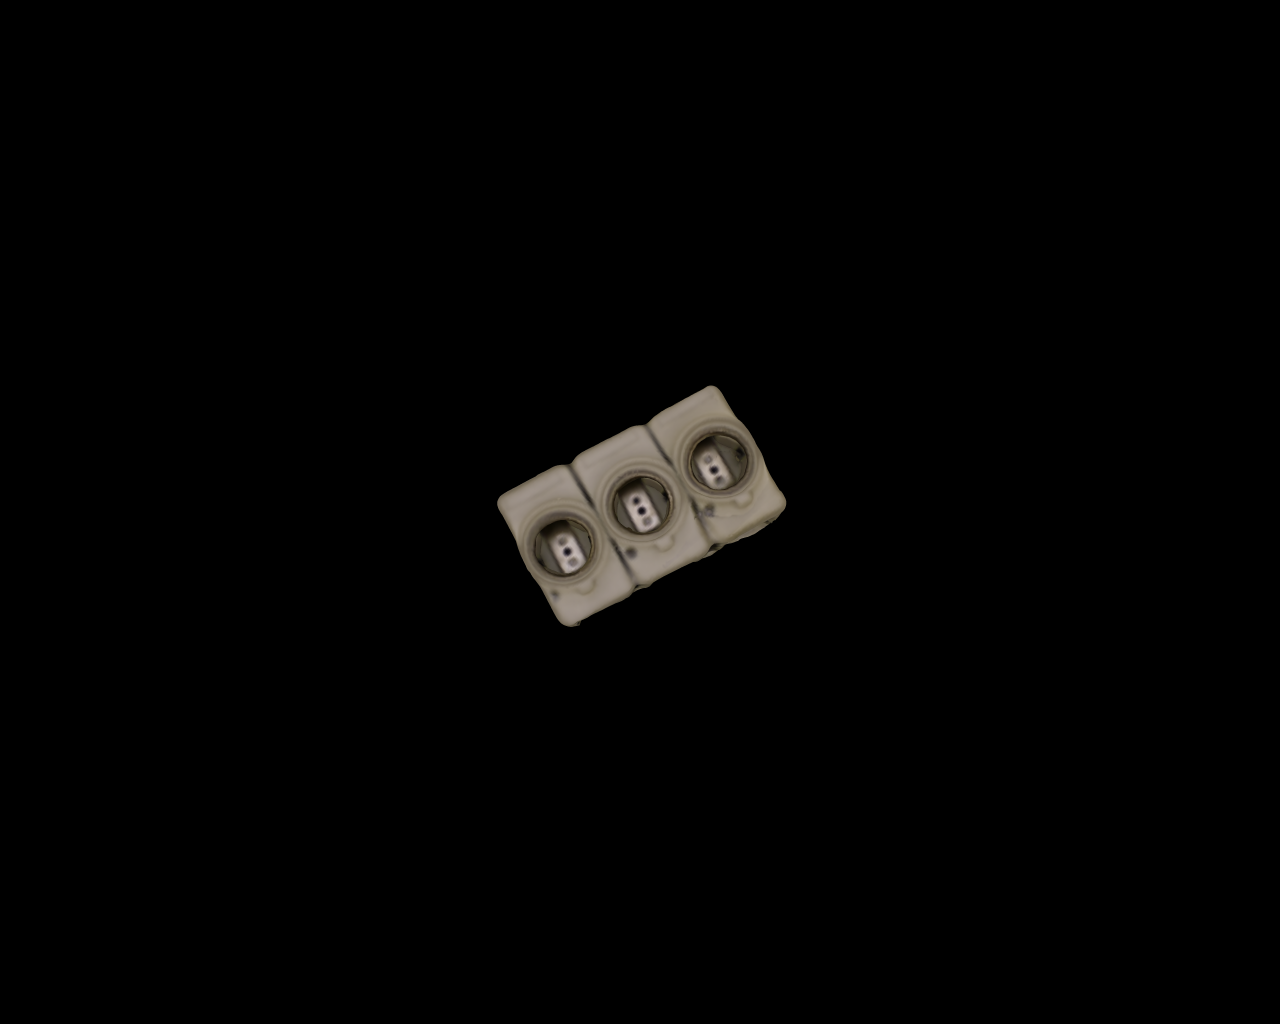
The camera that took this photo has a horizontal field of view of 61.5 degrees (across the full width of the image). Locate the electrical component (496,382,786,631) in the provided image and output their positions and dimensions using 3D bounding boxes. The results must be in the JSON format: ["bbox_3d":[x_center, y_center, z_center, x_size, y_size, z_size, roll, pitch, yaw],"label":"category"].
[{"bbox_3d":[0.001,-0.003,0.650,0.150,0.089,0.061,-28,-7,-4],"label":"electrical component"}]
